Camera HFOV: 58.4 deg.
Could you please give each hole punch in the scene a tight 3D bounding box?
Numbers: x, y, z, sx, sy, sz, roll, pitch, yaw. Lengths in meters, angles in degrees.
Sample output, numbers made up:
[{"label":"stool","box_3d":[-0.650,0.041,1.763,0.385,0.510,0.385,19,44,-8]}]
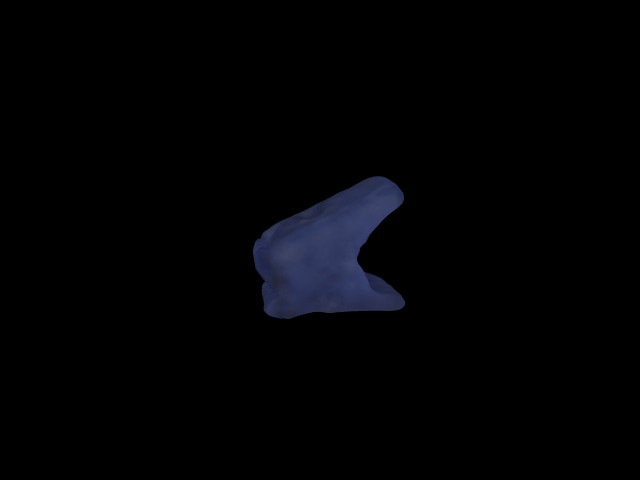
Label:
[{"label":"hole punch","box_3d":[0.004,0.001,0.400,0.101,0.091,0.108,-1,7,-9]}]
